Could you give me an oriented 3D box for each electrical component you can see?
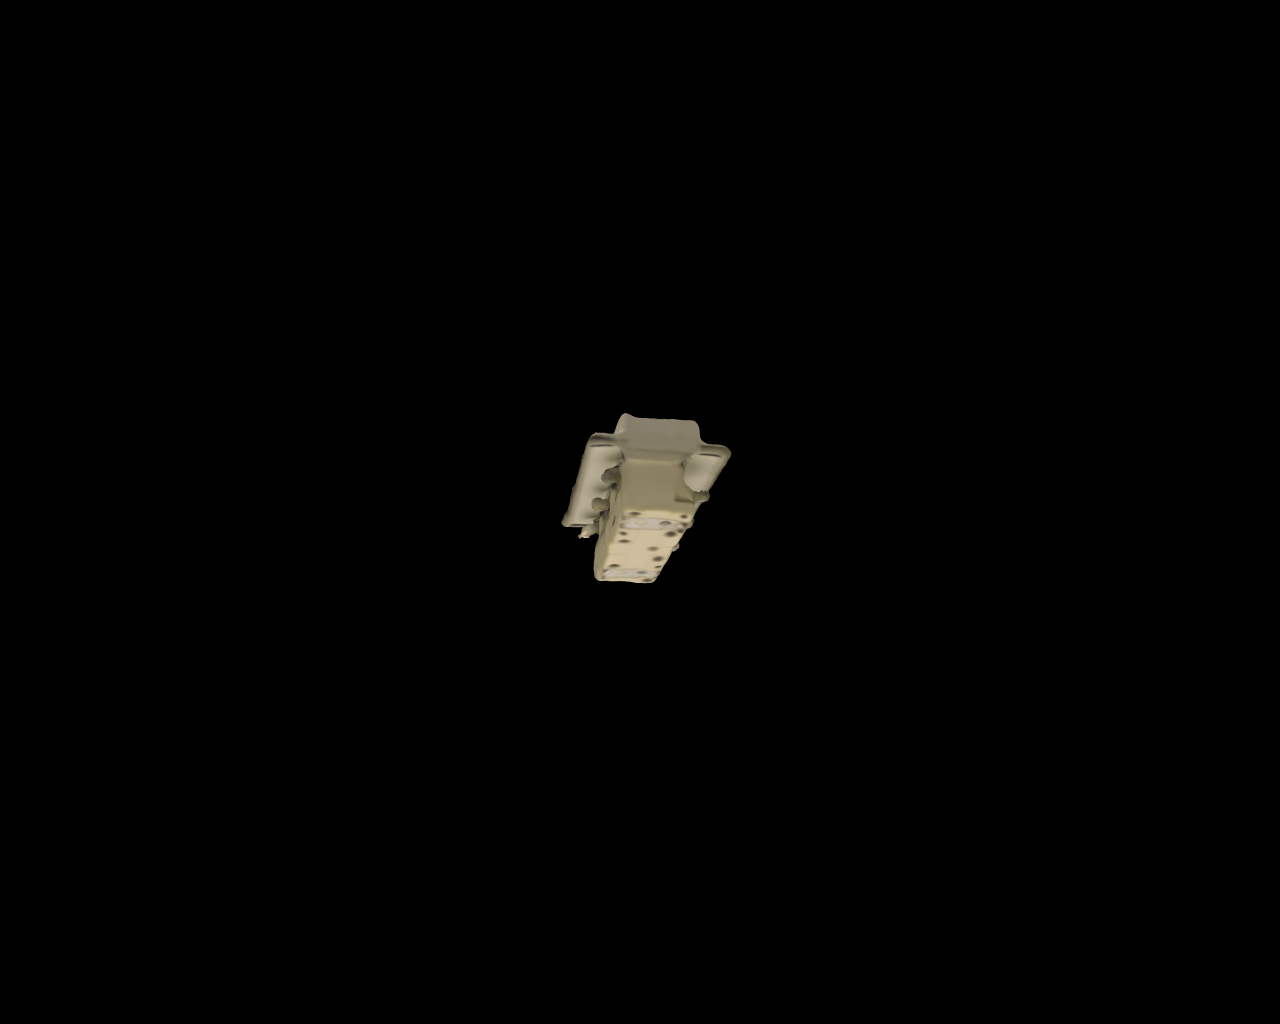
[{"bbox_3d":[0.001,-0.003,0.650,0.079,0.063,0.121,5,-24,-10],"label":"electrical component"}]
